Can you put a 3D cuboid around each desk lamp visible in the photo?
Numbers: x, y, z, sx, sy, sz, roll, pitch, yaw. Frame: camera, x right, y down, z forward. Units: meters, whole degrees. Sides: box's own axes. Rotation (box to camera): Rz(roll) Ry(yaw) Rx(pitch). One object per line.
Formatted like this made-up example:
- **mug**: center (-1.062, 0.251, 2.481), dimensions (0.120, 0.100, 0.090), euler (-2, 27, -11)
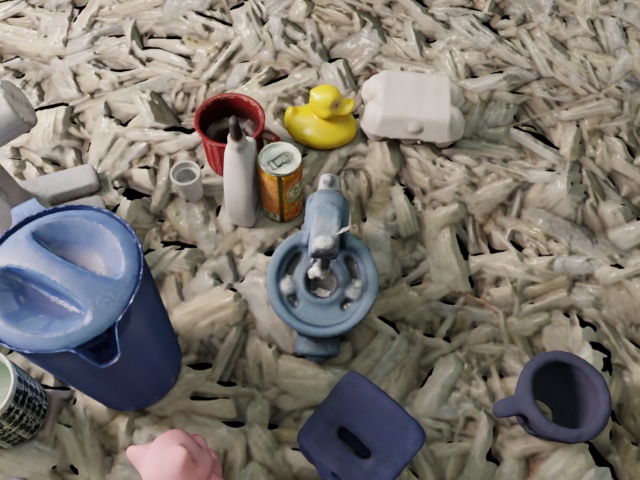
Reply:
- **desk lamp**: center (-0.383, -0.084, 0.661), dimensions (0.203, 0.213, 0.117), euler (-20, 62, -13)

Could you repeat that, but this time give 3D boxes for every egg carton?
- **egg carton**: center (0.132, -0.186, 0.821), dimensions (0.150, 0.069, 0.107), euler (5, 60, 1)

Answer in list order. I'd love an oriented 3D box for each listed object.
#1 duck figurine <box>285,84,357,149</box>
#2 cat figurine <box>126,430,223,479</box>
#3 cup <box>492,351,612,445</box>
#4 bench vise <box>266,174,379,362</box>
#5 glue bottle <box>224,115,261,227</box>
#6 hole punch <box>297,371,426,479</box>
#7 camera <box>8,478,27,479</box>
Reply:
- **duck figurine**: center (0.002, -0.181, 0.804), dimensions (0.104, 0.086, 0.077), euler (5, 60, 1)
- **cat figurine**: center (-0.118, 0.231, 0.543), dimensions (0.127, 0.118, 0.067), euler (37, 66, 18)
- **cup**: center (0.229, 0.176, 0.600), dimensions (0.118, 0.095, 0.091), euler (-10, 61, -8)
- **bench vise**: center (-0.006, 0.004, 0.619), dimensions (0.121, 0.220, 0.207), euler (-12, 61, -8)
- **glue bottle**: center (-0.095, -0.090, 0.698), dimensions (0.037, 0.173, 0.078), euler (9, 60, 4)
- **hole punch**: center (0.040, 0.205, 0.579), dimensions (0.108, 0.091, 0.101), euler (38, 66, 18)
- **camera**: center (-0.297, 0.307, 0.503), dimensions (0.137, 0.101, 0.143), euler (-30, 65, -18)
